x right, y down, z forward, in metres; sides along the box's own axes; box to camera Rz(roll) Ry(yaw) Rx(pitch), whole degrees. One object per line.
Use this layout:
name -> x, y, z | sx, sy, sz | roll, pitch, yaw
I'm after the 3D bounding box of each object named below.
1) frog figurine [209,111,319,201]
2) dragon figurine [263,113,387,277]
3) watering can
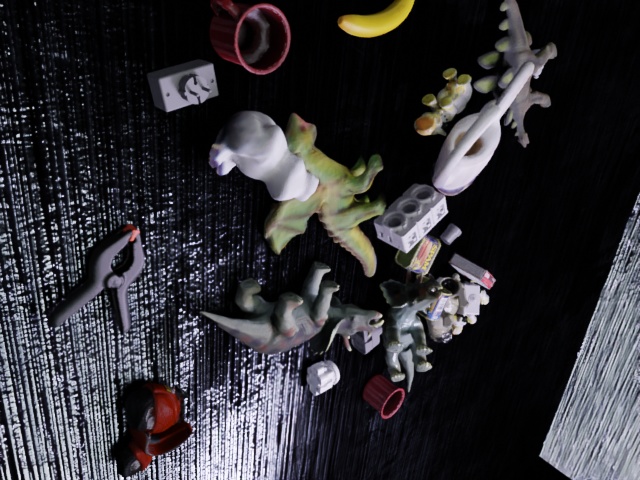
frog figurine -> -0.075, -0.127, 0.783 | 0.135, 0.159, 0.125 | 109, -6, -65
dragon figurine -> 0.003, -0.050, 0.984 | 0.244, 0.124, 0.401 | -18, 124, -17
watering can -> 0.354, -0.231, 1.152 | 0.351, 0.104, 0.220 | -48, 168, -17
